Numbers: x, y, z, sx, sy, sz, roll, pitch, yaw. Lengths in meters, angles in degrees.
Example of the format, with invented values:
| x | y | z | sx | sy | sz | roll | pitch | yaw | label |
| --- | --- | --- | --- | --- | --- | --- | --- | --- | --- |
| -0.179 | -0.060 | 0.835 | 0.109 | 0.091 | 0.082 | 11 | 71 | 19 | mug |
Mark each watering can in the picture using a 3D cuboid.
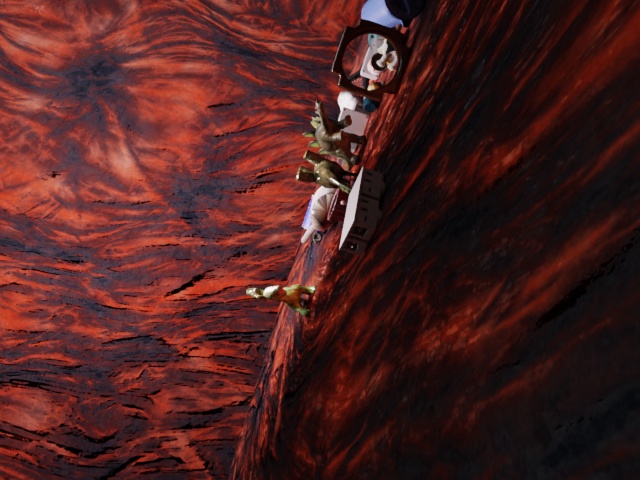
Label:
| x | y | z | sx | sy | sz | roll | pitch | yaw | label |
| --- | --- | --- | --- | --- | --- | --- | --- | --- | --- |
| 0.006 | -0.098 | 1.954 | 0.228 | 0.104 | 0.343 | -89 | 22 | -69 | watering can |

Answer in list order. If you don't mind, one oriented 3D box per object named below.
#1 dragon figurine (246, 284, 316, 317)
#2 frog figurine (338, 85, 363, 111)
| x | y | z | sx | sy | sz | roll | pitch | yaw | label |
| --- | --- | --- | --- | --- | --- | --- | --- | --- | --- |
| -0.150 | 0.202 | 1.906 | 0.407 | 0.242 | 0.123 | 142 | 141 | -76 | dragon figurine |
| 0.133 | -0.564 | 2.186 | 0.134 | 0.123 | 0.163 | 83 | -167 | -51 | frog figurine |
